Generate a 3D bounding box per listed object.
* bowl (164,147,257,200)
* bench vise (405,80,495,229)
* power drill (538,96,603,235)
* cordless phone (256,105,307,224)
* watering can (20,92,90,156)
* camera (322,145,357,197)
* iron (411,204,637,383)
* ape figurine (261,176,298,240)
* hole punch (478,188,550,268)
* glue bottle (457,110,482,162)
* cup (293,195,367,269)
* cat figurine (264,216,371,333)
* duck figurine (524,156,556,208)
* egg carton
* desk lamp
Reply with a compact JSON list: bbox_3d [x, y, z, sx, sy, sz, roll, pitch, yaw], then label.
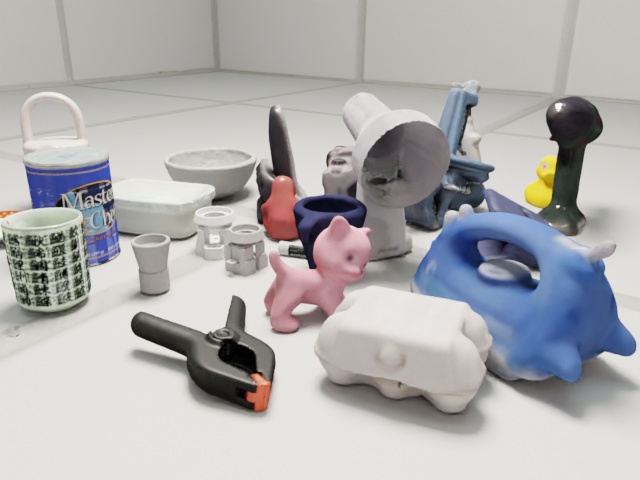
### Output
[{"bbox_3d":[-0.197,-0.117,1.043,0.167,0.075,0.167,1,21,0],"label":"bowl"},{"bbox_3d":[0.207,-0.135,0.903,0.121,0.220,0.208,12,24,28],"label":"bench vise"},{"bbox_3d":[0.383,-0.120,0.888,0.075,0.208,0.230,14,25,31],"label":"power drill"},{"bbox_3d":[-0.060,-0.130,0.929,0.094,0.185,0.147,-3,21,-10],"label":"cordless phone"},{"bbox_3d":[-0.422,-0.139,0.925,0.101,0.194,0.172,-15,26,-35],"label":"watering can"},{"bbox_3d":[0.077,-0.108,0.994,0.136,0.101,0.143,3,21,6],"label":"camera"},{"bbox_3d":[0.180,0.032,0.579,0.119,0.141,0.257,-12,25,-30],"label":"iron"},{"bbox_3d":[-0.052,-0.051,0.855,0.077,0.092,0.076,9,23,19],"label":"ape figurine"},{"bbox_3d":[0.269,-0.020,0.787,0.101,0.091,0.109,4,21,8],"label":"hole punch"},{"bbox_3d":[0.267,-0.171,1.064,0.077,0.173,0.037,12,24,28],"label":"glue bottle"},{"bbox_3d":[0.007,0.003,0.714,0.091,0.095,0.118,11,23,24],"label":"cup"},{"bbox_3d":[0.003,0.028,0.617,0.128,0.118,0.067,-7,22,-18],"label":"cat figurine"},{"bbox_3d":[0.413,-0.111,1.034,0.077,0.086,0.105,7,22,16],"label":"duck figurine"},{"bbox_3d":[0.074,0.095,0.513,0.150,0.069,0.107,9,23,20],"label":"egg carton"},{"bbox_3d":[0.077,-0.083,0.773,0.118,0.214,0.202,-6,22,-18],"label":"desk lamp"}]
